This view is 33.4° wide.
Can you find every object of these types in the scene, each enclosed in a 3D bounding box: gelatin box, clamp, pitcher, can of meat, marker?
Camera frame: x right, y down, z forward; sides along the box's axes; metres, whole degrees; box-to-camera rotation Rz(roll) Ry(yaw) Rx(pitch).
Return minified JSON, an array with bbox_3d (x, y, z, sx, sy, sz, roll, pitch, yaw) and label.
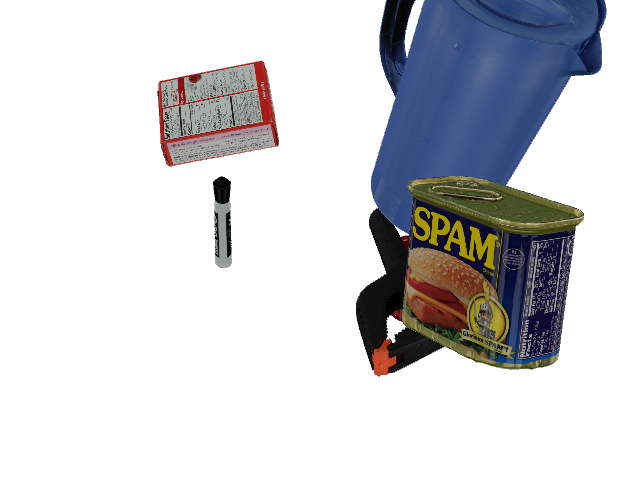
[{"bbox_3d":[-0.081,-0.098,0.830,0.089,0.073,0.030,-11,-41,1],"label":"gelatin box"},{"bbox_3d":[0.082,0.040,0.943,0.165,0.036,0.209,17,41,26],"label":"clamp"},{"bbox_3d":[0.114,-0.120,0.868,0.145,0.149,0.243,10,-43,-9],"label":"pitcher"},{"bbox_3d":[0.091,0.016,0.592,0.057,0.084,0.102,-8,20,-33],"label":"can of meat"},{"bbox_3d":[-0.106,-0.020,1.162,0.020,0.121,0.020,2,42,-2],"label":"marker"}]

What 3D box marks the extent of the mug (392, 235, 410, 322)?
[{"bbox_3d":[0.132,0.051,1.241,0.117,0.081,0.093,13,25,21],"label":"mug"}]
